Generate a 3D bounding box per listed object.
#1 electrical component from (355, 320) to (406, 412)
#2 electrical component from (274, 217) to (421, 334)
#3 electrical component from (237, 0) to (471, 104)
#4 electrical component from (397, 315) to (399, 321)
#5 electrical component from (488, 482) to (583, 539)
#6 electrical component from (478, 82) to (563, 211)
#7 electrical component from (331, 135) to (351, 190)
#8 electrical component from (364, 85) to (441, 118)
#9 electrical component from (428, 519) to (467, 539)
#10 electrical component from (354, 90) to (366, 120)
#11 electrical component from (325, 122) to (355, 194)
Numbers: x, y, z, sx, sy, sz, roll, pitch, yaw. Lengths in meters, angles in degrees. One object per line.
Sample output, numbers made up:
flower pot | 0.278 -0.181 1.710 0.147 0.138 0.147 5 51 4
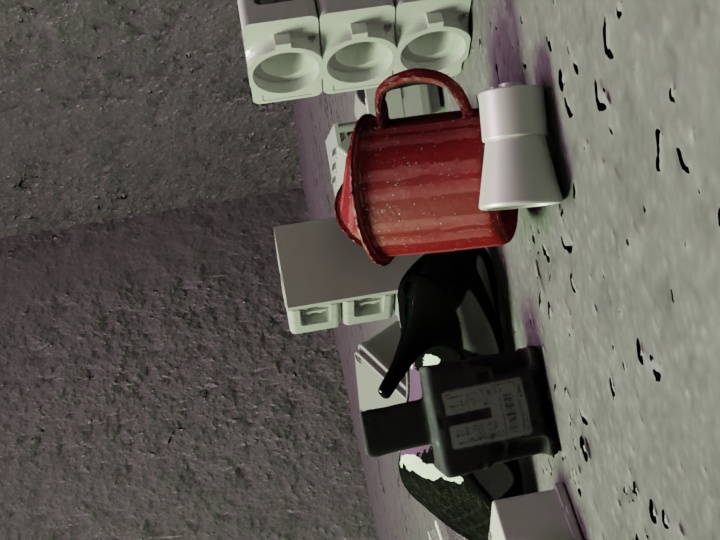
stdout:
electrical component | 0.051 0.122 1.006 0.109 0.056 0.108 41 152 33
electrical component | 0.000 0.000 1.020 0.061 0.150 0.089 90 169 -61
electrical component | -0.005 -0.166 0.734 0.089 0.150 0.061 90 170 -65
electrical component | 0.057 0.038 1.068 0.081 0.043 0.043 -104 6 -47
electrical component | 0.114 0.197 0.682 0.099 0.048 0.099 86 173 -48
electrical component | 0.082 -0.066 0.569 0.044 0.044 0.065 175 90 -85
electrical component | 0.009 -0.102 1.121 0.063 0.078 0.121 40 167 9
electrical component | 0.032 -0.155 0.894 0.096 0.061 0.061 -84 -15 -77
electrical component | 0.097 0.259 0.950 0.061 0.061 0.096 -109 10 -62
electrical component | 0.016 -0.171 1.125 0.081 0.043 0.043 97 163 -74
electrical component | 0.001 -0.119 1.305 0.186 0.060 0.105 -171 71 -85
